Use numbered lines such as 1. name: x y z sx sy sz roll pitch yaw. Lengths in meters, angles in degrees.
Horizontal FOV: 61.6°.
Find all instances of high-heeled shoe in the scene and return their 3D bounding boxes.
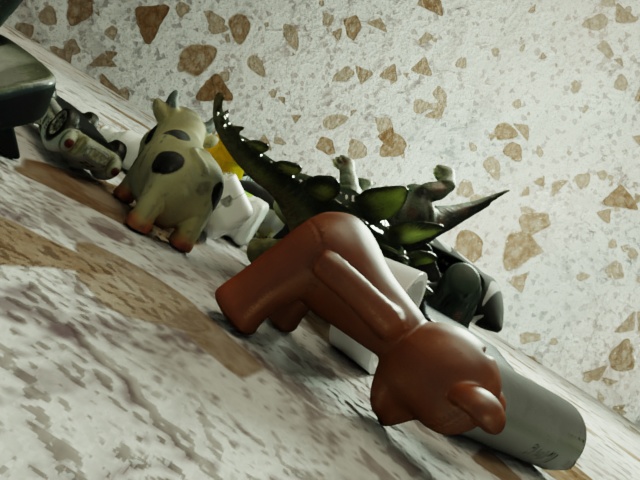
1. high-heeled shoe: 0.249 0.070 1.013 0.145 0.086 0.249 29 18 -23

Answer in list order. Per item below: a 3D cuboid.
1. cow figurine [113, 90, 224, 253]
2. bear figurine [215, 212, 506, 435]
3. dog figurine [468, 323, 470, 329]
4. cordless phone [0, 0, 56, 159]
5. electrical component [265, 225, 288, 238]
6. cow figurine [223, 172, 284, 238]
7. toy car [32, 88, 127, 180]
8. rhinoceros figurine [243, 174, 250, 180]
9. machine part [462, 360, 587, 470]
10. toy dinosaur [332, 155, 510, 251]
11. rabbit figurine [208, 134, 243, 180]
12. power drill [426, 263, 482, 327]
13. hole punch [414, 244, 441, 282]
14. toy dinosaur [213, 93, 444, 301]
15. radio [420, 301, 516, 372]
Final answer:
1. cow figurine: -0.154 -0.081 0.565 0.085 0.127 0.195 34 5 -33
2. bear figurine: 0.038 0.078 0.401 0.196 0.132 0.120 53 11 15
3. dog figurine: 0.195 0.108 1.060 0.172 0.121 0.191 24 11 -30
4. cordless phone: -0.265 -0.177 0.455 0.147 0.184 0.088 35 -1 31
5. electrical component: -0.014 -0.006 0.776 0.074 0.119 0.048 27 34 -37
6. cow figurine: -0.115 -0.060 0.827 0.167 0.098 0.068 32 10 -7
7. toy car: -0.279 -0.121 0.603 0.073 0.056 0.202 37 1 -45
8. rhinoceros figurine: -0.181 -0.138 1.187 0.073 0.112 0.190 35 -4 0
9. machine part: 0.179 0.164 0.516 0.243 0.079 0.079 32 4 -29
10. toy dinosaur: 0.124 -0.039 0.958 0.405 0.192 0.131 4 -24 17
11. rabbit figurine: -0.223 -0.143 0.936 0.173 0.121 0.162 9 12 -28
12. power drill: 0.148 0.094 0.874 0.207 0.086 0.231 29 -30 8
13. hole punch: 0.158 0.076 1.000 0.092 0.142 0.115 149 -76 -72
14. toy dinosaur: 0.020 -0.011 0.611 0.199 0.105 0.470 -6 -26 41
15. radio: 0.168 0.147 0.686 0.131 0.073 0.229 34 5 10
